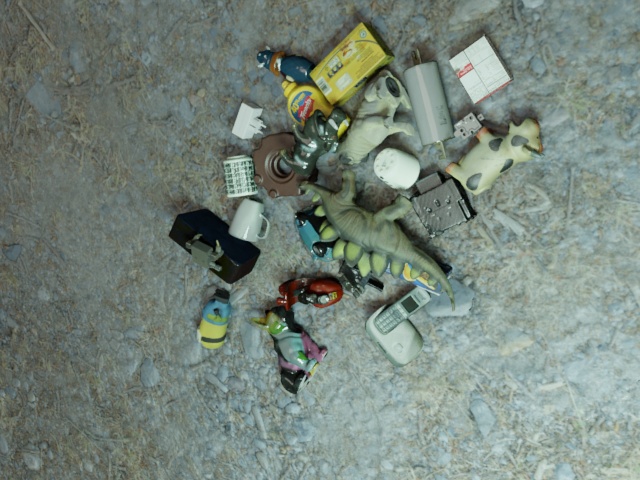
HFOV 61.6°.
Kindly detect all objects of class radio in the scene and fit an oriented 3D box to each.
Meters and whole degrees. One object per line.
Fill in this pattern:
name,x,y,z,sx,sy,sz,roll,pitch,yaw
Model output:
radio,-0.282,0.011,1.459,0.230,0.131,0.073,38,116,13

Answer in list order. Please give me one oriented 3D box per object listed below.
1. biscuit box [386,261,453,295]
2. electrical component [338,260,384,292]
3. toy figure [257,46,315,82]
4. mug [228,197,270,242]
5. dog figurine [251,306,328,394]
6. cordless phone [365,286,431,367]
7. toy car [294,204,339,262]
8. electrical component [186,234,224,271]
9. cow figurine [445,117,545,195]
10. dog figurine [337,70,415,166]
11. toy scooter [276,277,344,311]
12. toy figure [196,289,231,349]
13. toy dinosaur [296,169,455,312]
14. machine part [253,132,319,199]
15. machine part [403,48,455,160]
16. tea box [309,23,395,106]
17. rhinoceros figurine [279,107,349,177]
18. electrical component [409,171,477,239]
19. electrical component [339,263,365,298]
biscuit box,0.206,0.059,1.274,0.203,0.063,0.059,22,110,19
electrical component,0.109,0.079,1.317,0.119,0.075,0.047,28,115,6
toy figure,-0.085,-0.421,1.298,0.155,0.064,0.057,23,149,24
mug,-0.181,-0.054,1.425,0.110,0.081,0.107,21,102,25
dog figurine,-0.097,0.285,1.457,0.219,0.108,0.191,38,119,18
cordless phone,0.215,0.203,1.297,0.184,0.089,0.146,-42,83,24
toy car,-0.003,-0.004,1.341,0.162,0.109,0.103,49,143,16
electrical component,-0.292,0.029,1.372,0.102,0.045,0.078,19,137,22
cow figurine,0.376,-0.176,1.122,0.127,0.085,0.195,49,115,14
dog figurine,0.105,-0.275,1.230,0.191,0.121,0.172,-19,60,45
toy scooter,-0.038,0.140,1.372,0.184,0.135,0.075,1,102,25
toy figure,-0.303,0.234,1.555,0.089,0.082,0.180,32,112,18
toy dinosaur,0.127,-0.015,1.227,0.472,0.105,0.198,30,85,20
machine part,-0.089,-0.189,1.360,0.180,0.056,0.179,6,104,24
machine part,0.237,-0.293,1.163,0.079,0.079,0.243,-12,96,28
tea box,0.072,-0.396,1.222,0.169,0.068,0.098,-35,86,27
rhinoceros figurine,-0.012,-0.229,1.236,0.112,0.073,0.190,45,122,11
electrical component,0.271,-0.085,1.210,0.115,0.058,0.134,-29,90,27
electrical component,0.074,0.101,1.347,0.021,0.063,0.094,-40,83,28
